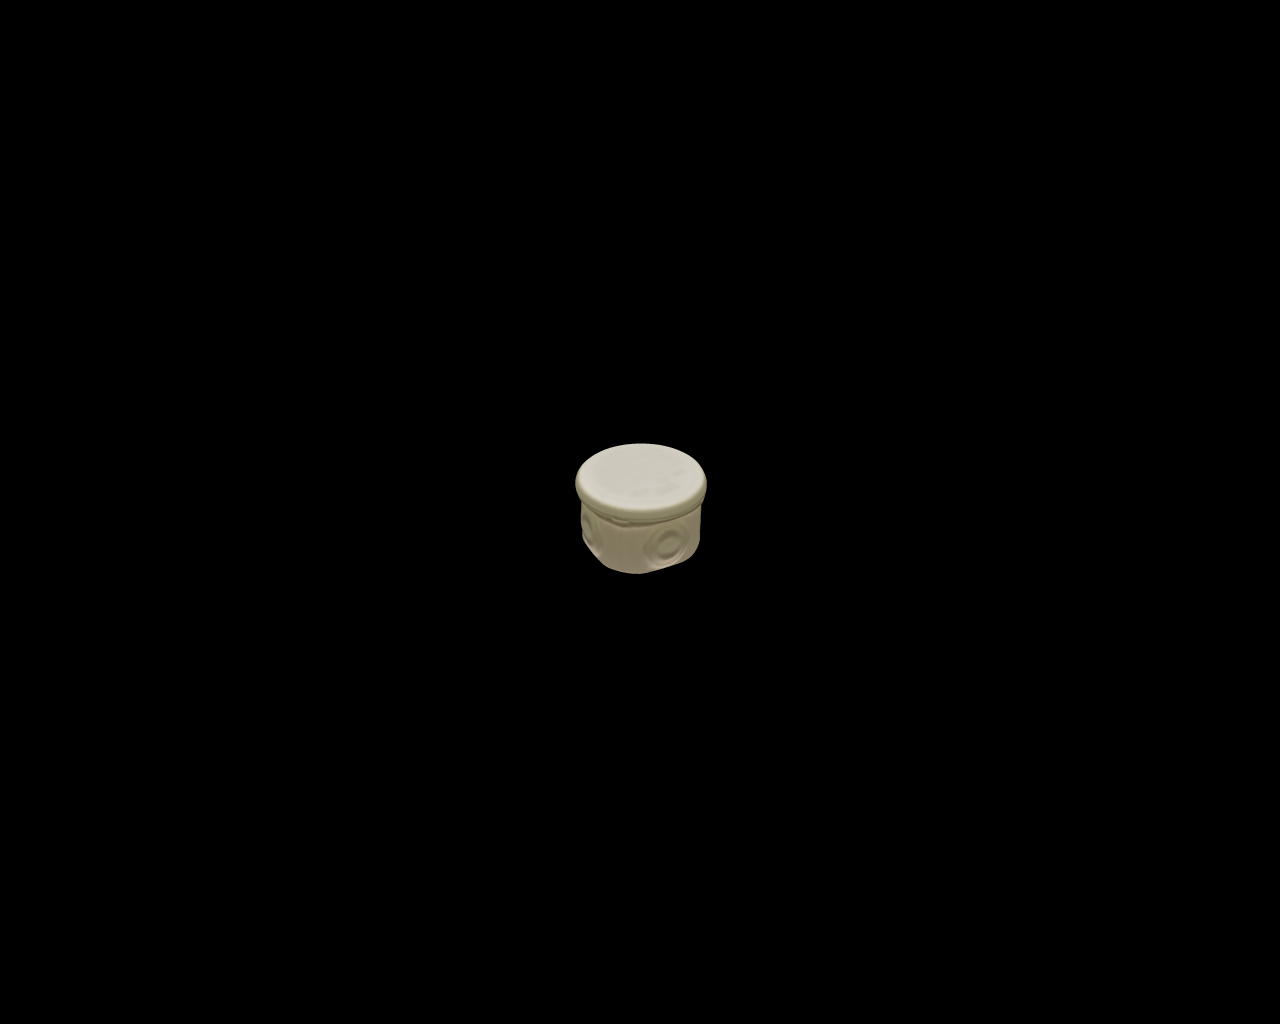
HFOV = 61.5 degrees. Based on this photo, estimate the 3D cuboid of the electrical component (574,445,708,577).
[{"bbox_3d":[0.001,-0.003,0.650,0.080,0.050,0.080,0,34,0],"label":"electrical component"}]
